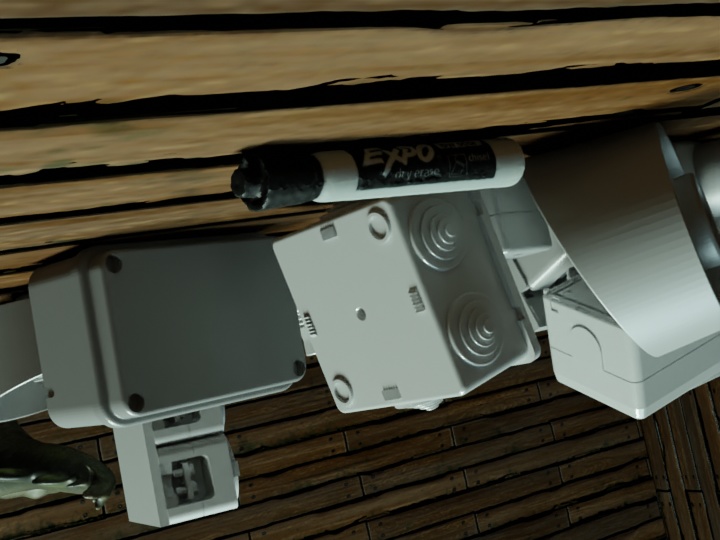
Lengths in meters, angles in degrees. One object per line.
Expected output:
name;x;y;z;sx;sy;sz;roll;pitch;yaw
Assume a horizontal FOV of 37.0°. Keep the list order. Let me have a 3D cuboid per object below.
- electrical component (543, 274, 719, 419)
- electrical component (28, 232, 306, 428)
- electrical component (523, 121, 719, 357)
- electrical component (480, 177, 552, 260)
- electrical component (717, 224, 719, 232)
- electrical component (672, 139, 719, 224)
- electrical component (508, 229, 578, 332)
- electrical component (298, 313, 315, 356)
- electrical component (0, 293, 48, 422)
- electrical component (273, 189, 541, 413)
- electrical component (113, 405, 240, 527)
electrical component;0.149;0.027;0.541;0.096;0.061;0.062;-25;-153;-26
electrical component;-0.086;0.026;0.499;0.057;0.078;0.113;-12;177;43
electrical component;0.116;-0.013;0.454;0.064;0.099;0.099;-21;172;22
electrical component;0.050;0.000;0.534;0.083;0.075;0.047;-15;174;37
electrical component;0.173;-0.026;0.629;0.061;0.061;0.096;-12;176;-4
electrical component;0.166;-0.042;0.524;0.079;0.043;0.077;-15;175;34
electrical component;0.099;-0.012;0.582;0.042;0.081;0.063;-9;152;-37
electrical component;-0.034;0.026;0.729;0.043;0.062;0.043;-12;175;-1
electrical component;-0.163;0.043;0.586;0.099;0.064;0.099;-12;176;-1
electrical component;0.016;0.011;0.456;0.048;0.099;0.100;-25;-175;-39
electrical component;-0.131;0.093;0.738;0.062;0.150;0.089;-9;174;-26
